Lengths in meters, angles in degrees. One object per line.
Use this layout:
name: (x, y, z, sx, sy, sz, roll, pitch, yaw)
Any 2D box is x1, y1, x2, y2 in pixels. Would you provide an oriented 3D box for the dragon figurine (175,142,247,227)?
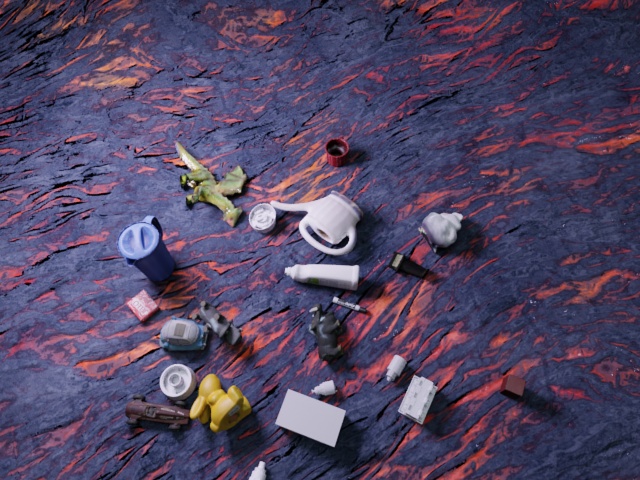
dragon figurine: (-0.402, -0.229, 1.969, 0.244, 0.119, 0.418, -8, 64, -22)

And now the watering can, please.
watering can: (0.006, -0.094, 1.864, 0.351, 0.102, 0.227, 39, 70, 18)

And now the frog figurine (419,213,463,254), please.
frog figurine: (0.442, -0.047, 1.823, 0.159, 0.120, 0.140, -31, 47, -1)
